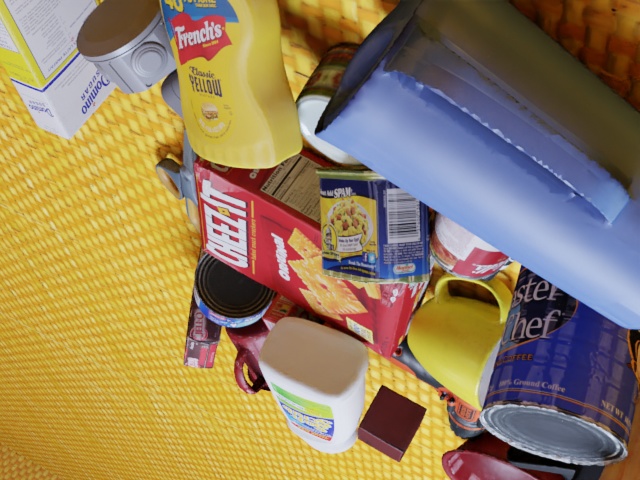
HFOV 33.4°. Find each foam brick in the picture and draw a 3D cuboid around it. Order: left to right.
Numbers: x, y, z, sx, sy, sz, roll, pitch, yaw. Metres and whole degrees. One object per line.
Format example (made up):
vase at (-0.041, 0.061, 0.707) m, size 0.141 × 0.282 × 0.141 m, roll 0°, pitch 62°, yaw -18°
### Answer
foam brick at (0.073, 0.188, 1.088) m, size 0.053 × 0.051 × 0.078 m, roll 29°, pitch 164°, yaw 10°

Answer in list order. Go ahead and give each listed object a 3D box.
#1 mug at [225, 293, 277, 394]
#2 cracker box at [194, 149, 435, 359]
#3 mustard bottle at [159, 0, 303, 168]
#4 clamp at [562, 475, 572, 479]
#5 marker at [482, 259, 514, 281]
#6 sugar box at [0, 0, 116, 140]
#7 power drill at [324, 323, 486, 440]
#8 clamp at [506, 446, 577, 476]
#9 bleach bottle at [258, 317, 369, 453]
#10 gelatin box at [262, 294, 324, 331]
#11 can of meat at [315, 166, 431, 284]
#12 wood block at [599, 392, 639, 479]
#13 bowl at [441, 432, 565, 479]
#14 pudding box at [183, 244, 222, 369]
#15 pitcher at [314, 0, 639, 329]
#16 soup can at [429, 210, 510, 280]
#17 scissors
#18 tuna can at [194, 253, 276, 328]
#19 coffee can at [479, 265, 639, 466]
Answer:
mug at (-0.058, 0.112, 1.156) m, size 0.093 × 0.117 × 0.081 m, roll 7°, pitch 139°, yaw 37°
cracker box at (-0.006, 0.001, 0.950) m, size 0.214 × 0.072 × 0.164 m, roll 29°, pitch 154°, yaw 12°
mustard bottle at (-0.068, -0.148, 0.741) m, size 0.096 × 0.058 × 0.191 m, roll 18°, pitch 128°, yaw 42°
clamp at (0.277, 0.206, 1.013) m, size 0.165 × 0.036 × 0.210 m, roll 17°, pitch 146°, yaw 32°
marker at (0.151, 0.006, 0.835) m, size 0.020 × 0.020 × 0.121 m, roll 35°, pitch 154°, yaw -1°
sugar box at (-0.223, -0.175, 0.876) m, size 0.048 × 0.093 × 0.176 m, roll 24°, pitch 152°, yaw 23°
power drill at (0.095, 0.128, 1.070) m, size 0.188 × 0.057 × 0.184 m, roll 26°, pitch 156°, yaw 13°
clamp at (0.245, 0.202, 0.966) m, size 0.171 × 0.039 × 0.120 m, roll 27°, pitch 155°, yaw 14°
bleach bottle at (0.005, 0.164, 1.075) m, size 0.103 × 0.068 × 0.251 m, roll 21°, pitch 156°, yaw 18°
gelatin box at (-0.017, 0.080, 1.095) m, size 0.030 × 0.073 × 0.089 m, roll 16°, pitch 149°, yaw 32°
can of meat at (0.040, -0.013, 0.803) m, size 0.102 × 0.057 × 0.084 m, roll 9°, pitch 102°, yaw 60°
wood block at (0.266, 0.170, 0.768) m, size 0.090 × 0.206 × 0.090 m, roll 13°, pitch 147°, yaw 37°
bowl at (0.213, 0.251, 1.141) m, size 0.162 × 0.055 × 0.162 m, roll 27°, pitch 153°, yaw 15°
pudding box at (-0.123, 0.074, 1.164) m, size 0.039 × 0.113 × 0.090 m, roll 11°, pitch 154°, yaw -6°
pitcher at (0.128, -0.050, 0.636) m, size 0.242 × 0.149 × 0.145 m, roll 34°, pitch 140°, yaw -8°
soup can at (0.121, -0.022, 0.767) m, size 0.068 × 0.068 × 0.102 m, roll 32°, pitch 154°, yaw 4°
scissors at (-0.133, -0.071, 1.002) m, size 0.096 × 0.016 × 0.202 m, roll 44°, pitch 161°, yaw 25°
tuna can at (-0.089, 0.047, 1.109) m, size 0.086 × 0.086 × 0.034 m, roll 32°, pitch 156°, yaw 5°
coffee can at (0.180, 0.075, 0.760) m, size 0.103 × 0.140 × 0.103 m, roll 17°, pitch 155°, yaw 8°
